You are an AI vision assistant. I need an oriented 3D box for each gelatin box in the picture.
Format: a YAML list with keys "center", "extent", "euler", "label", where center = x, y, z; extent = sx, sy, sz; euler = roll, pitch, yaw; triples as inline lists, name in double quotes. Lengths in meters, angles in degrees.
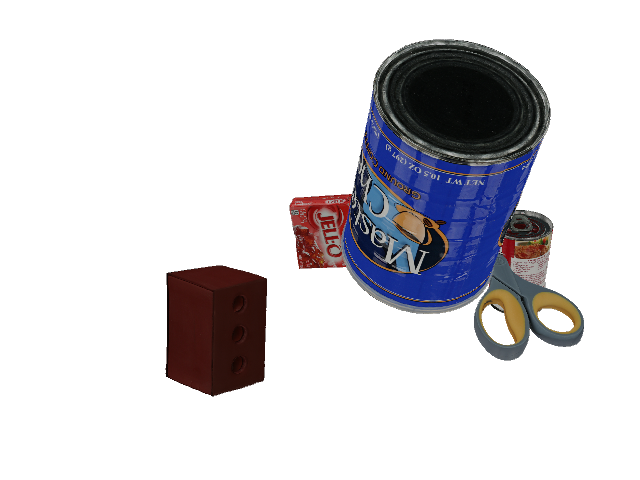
- center: [0.005, -0.010, 1.287]
  extent: [0.073, 0.089, 0.030]
  euler: [-2, 29, 11]
  label: "gelatin box"

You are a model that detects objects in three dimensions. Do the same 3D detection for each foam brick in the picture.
- center: [-0.073, 0.061, 0.752]
  extent: [0.051, 0.078, 0.052]
  euler: [13, 17, 43]
  label: "foam brick"

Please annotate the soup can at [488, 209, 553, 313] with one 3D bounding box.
- center: [0.226, 0.025, 1.209]
  extent: [0.068, 0.102, 0.068]
  euler: [-2, 29, 1]
  label: "soup can"

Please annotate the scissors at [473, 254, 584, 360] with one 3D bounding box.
- center: [0.169, 0.028, 0.902]
  extent: [0.096, 0.016, 0.201]
  euler: [5, 39, 4]
  label: "scissors"

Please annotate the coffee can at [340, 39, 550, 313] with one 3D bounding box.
- center: [0.072, -0.036, 0.655]
  extent: [0.102, 0.103, 0.140]
  euler: [0, -40, -9]
  label: "coffee can"
